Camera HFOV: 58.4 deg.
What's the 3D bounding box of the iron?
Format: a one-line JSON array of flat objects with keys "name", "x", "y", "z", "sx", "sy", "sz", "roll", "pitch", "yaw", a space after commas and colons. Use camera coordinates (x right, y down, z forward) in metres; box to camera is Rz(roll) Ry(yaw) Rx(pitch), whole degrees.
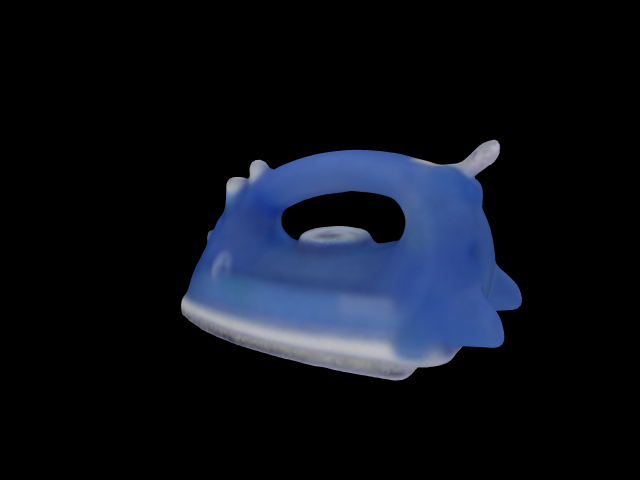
[{"name": "iron", "x": 0.004, "y": 0.001, "z": 0.400, "sx": 0.257, "sy": 0.141, "sz": 0.119, "roll": 5, "pitch": 11, "yaw": 24}]
